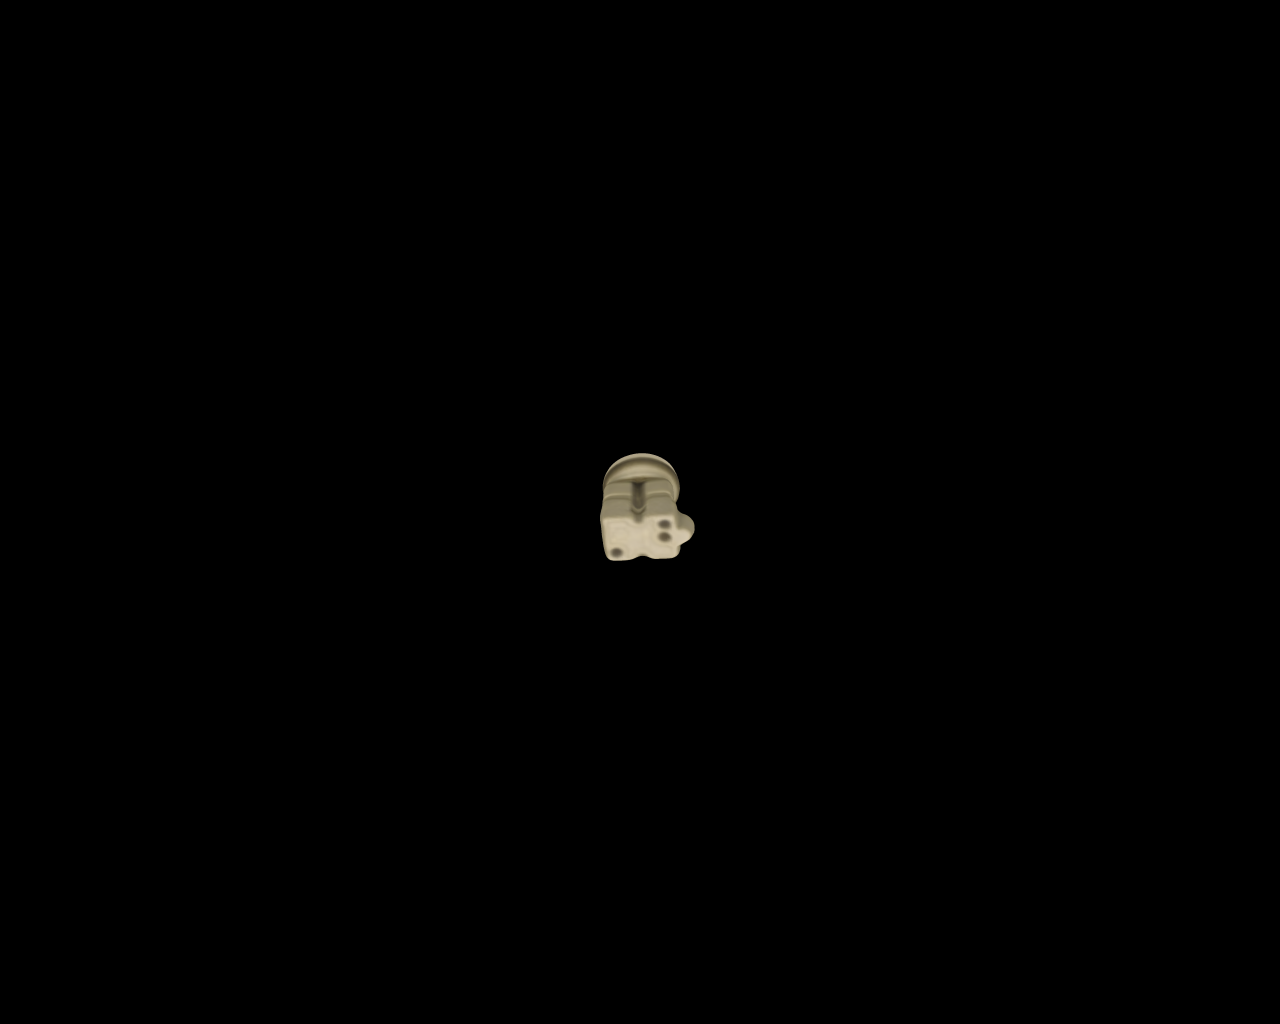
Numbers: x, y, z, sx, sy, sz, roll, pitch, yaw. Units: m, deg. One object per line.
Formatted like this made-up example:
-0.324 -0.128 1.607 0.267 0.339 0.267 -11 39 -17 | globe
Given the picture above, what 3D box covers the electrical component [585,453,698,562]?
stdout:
0.001 -0.003 0.650 0.066 0.048 0.055 -2 40 2 | electrical component
